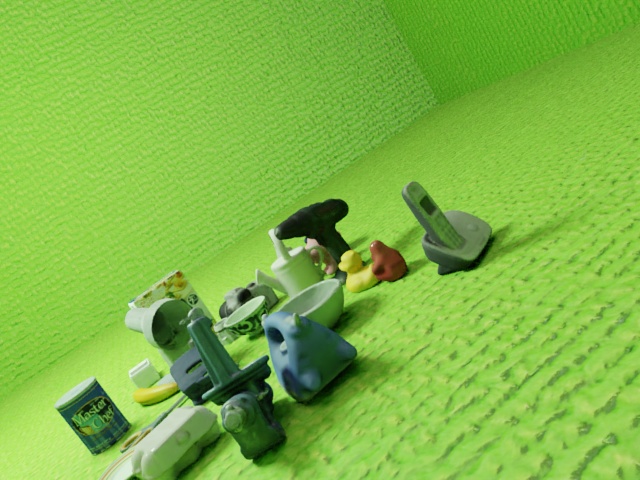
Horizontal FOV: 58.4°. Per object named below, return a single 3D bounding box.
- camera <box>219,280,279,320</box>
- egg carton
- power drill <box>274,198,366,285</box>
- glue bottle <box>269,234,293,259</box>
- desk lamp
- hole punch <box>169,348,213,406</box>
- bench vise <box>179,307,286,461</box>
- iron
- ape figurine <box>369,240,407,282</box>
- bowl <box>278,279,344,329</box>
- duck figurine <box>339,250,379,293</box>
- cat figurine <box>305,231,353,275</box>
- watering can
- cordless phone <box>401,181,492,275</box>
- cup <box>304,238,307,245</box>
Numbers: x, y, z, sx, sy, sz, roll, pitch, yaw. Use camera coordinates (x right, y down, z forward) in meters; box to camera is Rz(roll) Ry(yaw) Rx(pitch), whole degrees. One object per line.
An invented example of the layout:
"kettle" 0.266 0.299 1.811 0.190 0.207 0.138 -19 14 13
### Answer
"camera" -0.212 0.172 1.559 0.136 0.101 0.143 -19 17 49
"egg carton" -0.243 0.344 0.965 0.151 0.069 0.107 -41 14 -37
"power drill" 0.013 0.005 1.385 0.075 0.208 0.230 -20 16 46
"glue bottle" -0.086 0.054 1.537 0.037 0.173 0.078 -24 14 36
"desk lamp" -0.368 0.245 1.369 0.202 0.214 0.118 -21 16 46
"hole punch" -0.251 0.281 1.213 0.109 0.091 0.101 -36 12 -18
"bench vise" -0.129 0.203 0.872 0.122 0.220 0.207 -36 12 -17
"iron" -0.049 0.176 0.976 0.119 0.141 0.257 -37 12 -23
"ape figurine" 0.136 0.039 1.201 0.078 0.092 0.076 -34 11 -11
"bowl" -0.013 0.153 1.157 0.167 0.075 0.167 -31 11 7
"duck figurine" 0.084 0.062 1.261 0.104 0.086 0.078 -19 17 50
"cat figurine" 0.015 0.028 1.520 0.128 0.118 0.067 -34 11 -11
"watering can" -0.078 0.062 1.425 0.173 0.194 0.100 -36 12 -21
"cordless phone" 0.229 -0.043 1.059 0.094 0.185 0.148 -23 15 40
"cup" 0.011 0.014 1.652 0.092 0.095 0.117 -34 11 -12
